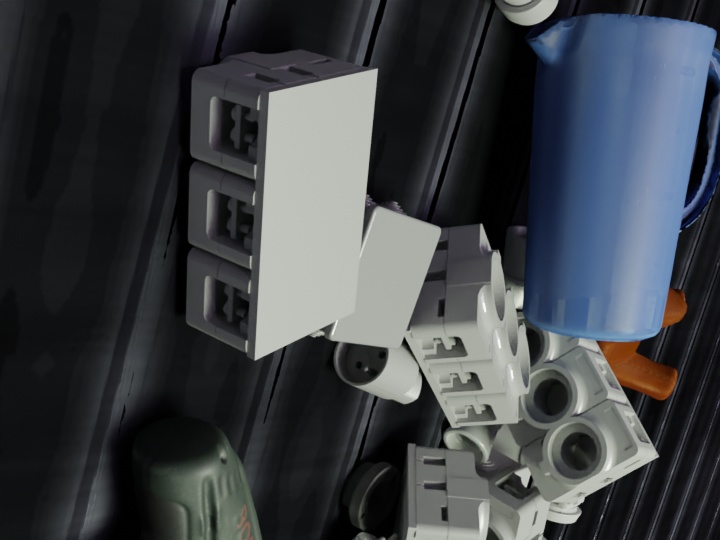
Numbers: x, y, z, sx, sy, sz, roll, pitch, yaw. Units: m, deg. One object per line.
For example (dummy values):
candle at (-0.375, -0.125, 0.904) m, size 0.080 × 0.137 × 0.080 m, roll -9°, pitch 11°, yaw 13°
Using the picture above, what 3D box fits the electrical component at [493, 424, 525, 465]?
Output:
electrical component at (0.158, 0.168, 1.022) m, size 0.044 × 0.065 × 0.044 m, roll -33°, pitch 133°, yaw -43°

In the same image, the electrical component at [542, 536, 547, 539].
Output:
electrical component at (0.150, 0.302, 1.051) m, size 0.108 × 0.060 × 0.108 m, roll -50°, pitch 173°, yaw -8°

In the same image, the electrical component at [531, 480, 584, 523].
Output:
electrical component at (0.213, 0.233, 1.149) m, size 0.078 × 0.058 × 0.057 m, roll 0°, pitch 105°, yaw -56°

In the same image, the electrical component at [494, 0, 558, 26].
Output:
electrical component at (0.112, -0.202, 0.755) m, size 0.055 × 0.045 × 0.045 m, roll 29°, pitch 84°, yaw -58°

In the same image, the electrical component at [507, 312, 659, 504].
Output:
electrical component at (0.169, 0.109, 0.905) m, size 0.089 × 0.150 × 0.062 m, roll -35°, pitch 153°, yaw 21°

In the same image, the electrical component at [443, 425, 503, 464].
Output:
electrical component at (0.108, 0.134, 0.952) m, size 0.065 × 0.044 × 0.044 m, roll -50°, pitch 144°, yaw -34°

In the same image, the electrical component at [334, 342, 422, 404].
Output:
electrical component at (0.019, 0.071, 0.781) m, size 0.081 × 0.043 × 0.043 m, roll 32°, pitch 81°, yaw -58°

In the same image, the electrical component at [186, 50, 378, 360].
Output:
electrical component at (-0.048, -0.040, 0.601) m, size 0.089 × 0.062 × 0.150 m, roll -24°, pitch 127°, yaw -48°

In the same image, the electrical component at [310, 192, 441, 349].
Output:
electrical component at (0.000, 0.000, 0.706) m, size 0.100 × 0.048 × 0.099 m, roll 14°, pitch 97°, yaw -57°

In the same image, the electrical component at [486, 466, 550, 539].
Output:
electrical component at (0.121, 0.224, 0.919) m, size 0.056 × 0.050 × 0.089 m, roll -20°, pitch 127°, yaw -44°

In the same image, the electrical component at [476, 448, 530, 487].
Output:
electrical component at (0.104, 0.214, 0.979) m, size 0.100 × 0.048 × 0.099 m, roll -5°, pitch 115°, yaw -50°

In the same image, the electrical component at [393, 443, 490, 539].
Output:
electrical component at (0.060, 0.226, 0.861) m, size 0.089 × 0.062 × 0.150 m, roll -87°, pitch -177°, yaw -55°

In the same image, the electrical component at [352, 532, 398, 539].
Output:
electrical component at (-0.001, 0.229, 0.829) m, size 0.079 × 0.043 × 0.077 m, roll -48°, pitch 153°, yaw 20°

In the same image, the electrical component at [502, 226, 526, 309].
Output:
electrical component at (0.137, 0.000, 0.916) m, size 0.044 × 0.044 × 0.065 m, roll -13°, pitch 124°, yaw -52°

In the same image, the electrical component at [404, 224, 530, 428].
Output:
electrical component at (0.084, 0.045, 0.811) m, size 0.150 × 0.062 × 0.089 m, roll 62°, pitch 28°, yaw -51°
